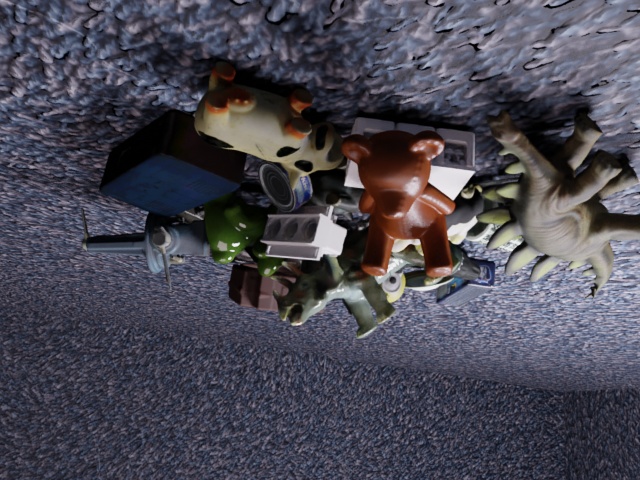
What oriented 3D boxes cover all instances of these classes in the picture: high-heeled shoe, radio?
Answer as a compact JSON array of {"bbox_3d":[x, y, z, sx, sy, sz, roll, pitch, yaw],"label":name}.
[{"bbox_3d":[-0.136,0.039,1.041,0.086,0.145,0.249,40,135,-22],"label":"high-heeled shoe"},{"bbox_3d":[-0.226,-0.105,0.807,0.131,0.073,0.230,24,153,-38],"label":"radio"}]

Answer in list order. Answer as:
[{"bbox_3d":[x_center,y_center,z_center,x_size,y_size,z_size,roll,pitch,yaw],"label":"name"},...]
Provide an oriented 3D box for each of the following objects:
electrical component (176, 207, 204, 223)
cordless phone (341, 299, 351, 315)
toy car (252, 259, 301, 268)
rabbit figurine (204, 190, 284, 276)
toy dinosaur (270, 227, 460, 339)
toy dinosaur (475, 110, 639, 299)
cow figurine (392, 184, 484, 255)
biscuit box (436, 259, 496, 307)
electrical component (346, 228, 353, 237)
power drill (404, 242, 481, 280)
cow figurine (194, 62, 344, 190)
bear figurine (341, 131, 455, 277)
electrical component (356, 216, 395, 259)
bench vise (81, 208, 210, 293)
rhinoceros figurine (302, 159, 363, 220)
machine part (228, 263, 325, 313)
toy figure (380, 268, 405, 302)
[{"bbox_3d":[-0.258,-0.055,1.031,0.094,0.021,0.063,-10,154,42],"label":"electrical component"},{"bbox_3d":[0.044,0.060,1.182,0.184,0.089,0.147,51,-177,-26],"label":"cordless phone"},{"bbox_3d":[-0.109,0.034,1.193,0.202,0.053,0.089,9,158,-4],"label":"toy car"},{"bbox_3d":[-0.101,-0.029,0.900,0.170,0.159,0.121,-10,150,2],"label":"rabbit figurine"},{"bbox_3d":[0.102,0.024,0.905,0.405,0.192,0.131,-35,171,-12],"label":"toy dinosaur"},{"bbox_3d":[0.332,-0.024,0.719,0.198,0.105,0.471,-29,135,34],"label":"toy dinosaur"},{"bbox_3d":[0.162,-0.032,0.756,0.167,0.068,0.098,-16,153,-39],"label":"cow figurine"},{"bbox_3d":[0.326,0.099,1.211,0.063,0.059,0.202,10,161,-5],"label":"biscuit box"},{"bbox_3d":[-0.002,-0.003,1.050,0.119,0.048,0.075,12,159,-13],"label":"electrical component"},{"bbox_3d":[0.183,0.046,1.082,0.207,0.086,0.232,-6,156,43],"label":"power drill"},{"bbox_3d":[-0.058,-0.128,0.662,0.195,0.085,0.127,13,154,-23],"label":"cow figurine"},{"bbox_3d":[0.093,-0.038,0.614,0.120,0.132,0.195,0,165,14],"label":"bear figurine"},{"bbox_3d":[0.118,-0.017,0.843,0.102,0.078,0.045,-26,134,-18],"label":"electrical component"},{"bbox_3d":[-0.313,0.005,0.962,0.241,0.128,0.224,-1,-170,-1],"label":"bench vise"},{"bbox_3d":[0.047,-0.074,0.812,0.190,0.073,0.112,-1,169,18],"label":"rhinoceros figurine"},{"bbox_3d":[-0.097,0.106,1.216,0.201,0.087,0.201,8,179,-20],"label":"machine part"},{"bbox_3d":[0.071,0.061,0.998,0.180,0.082,0.089,12,173,2],"label":"toy figure"}]
